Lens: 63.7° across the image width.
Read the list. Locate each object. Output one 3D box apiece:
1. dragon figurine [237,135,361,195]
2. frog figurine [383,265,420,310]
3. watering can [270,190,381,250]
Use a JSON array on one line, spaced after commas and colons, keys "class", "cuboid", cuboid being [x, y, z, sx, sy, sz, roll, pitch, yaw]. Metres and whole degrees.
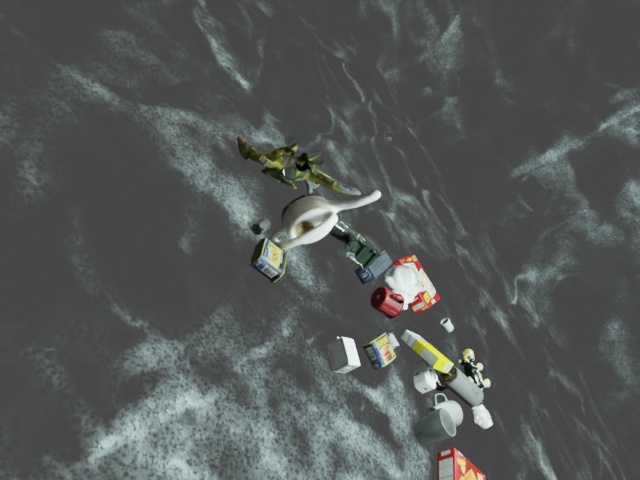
[{"class": "dragon figurine", "cuboid": [-0.084, -0.217, 1.629, 0.409, 0.123, 0.241, 30, -12, -10]}, {"class": "frog figurine", "cuboid": [0.295, 0.172, 1.893, 0.138, 0.120, 0.163, 22, 39, 8]}, {"class": "watering can", "cuboid": [0.005, -0.077, 1.534, 0.102, 0.348, 0.228, 62, -1, -24]}]
